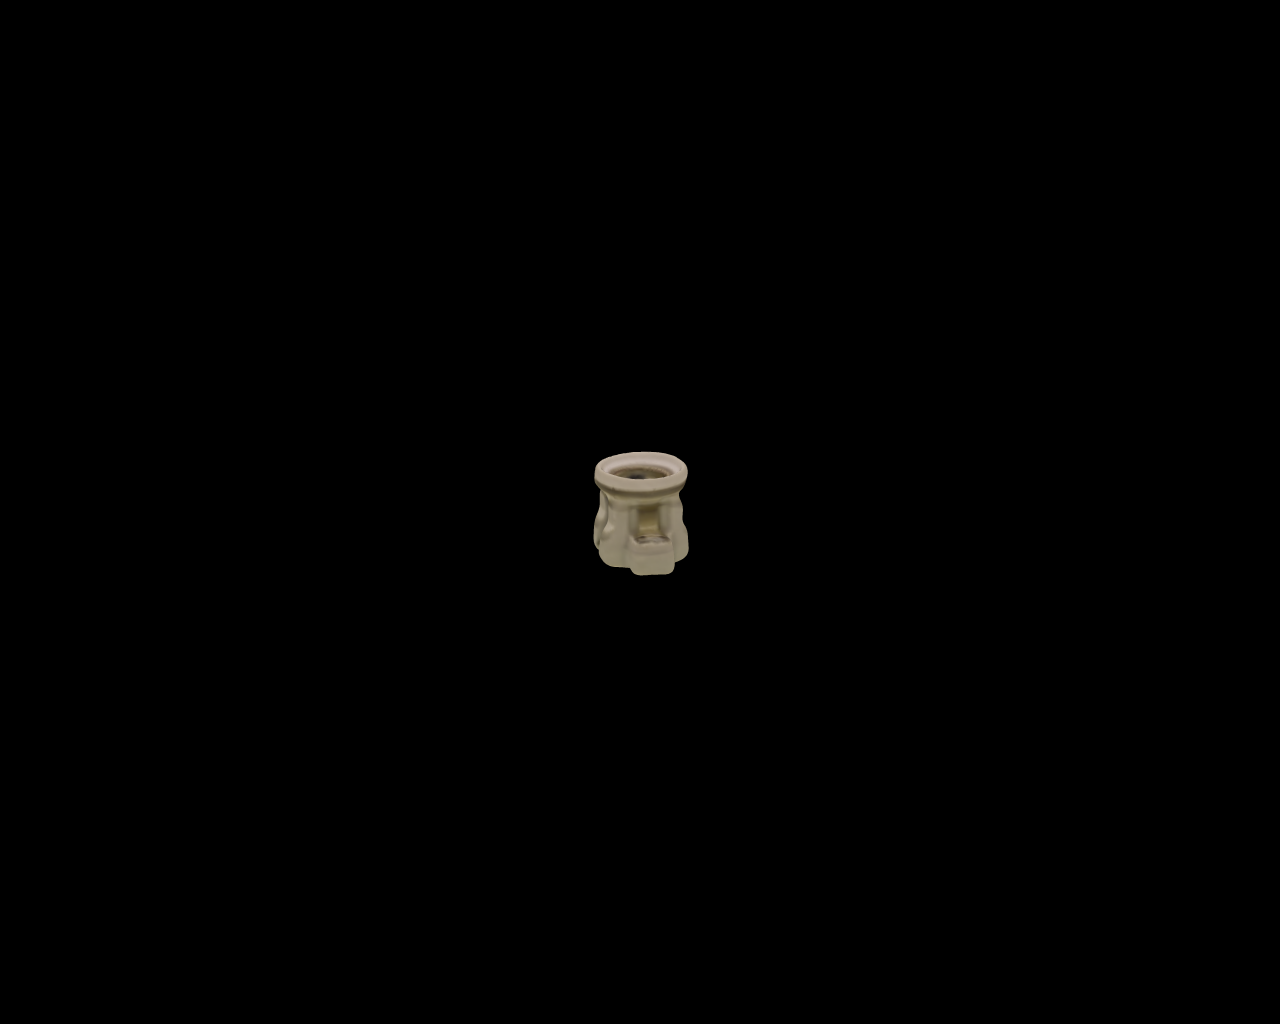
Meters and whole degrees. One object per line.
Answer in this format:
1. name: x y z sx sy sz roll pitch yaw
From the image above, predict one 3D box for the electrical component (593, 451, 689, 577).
1. electrical component: 0.001 -0.003 0.650 0.058 0.056 0.078 -4 21 -11
